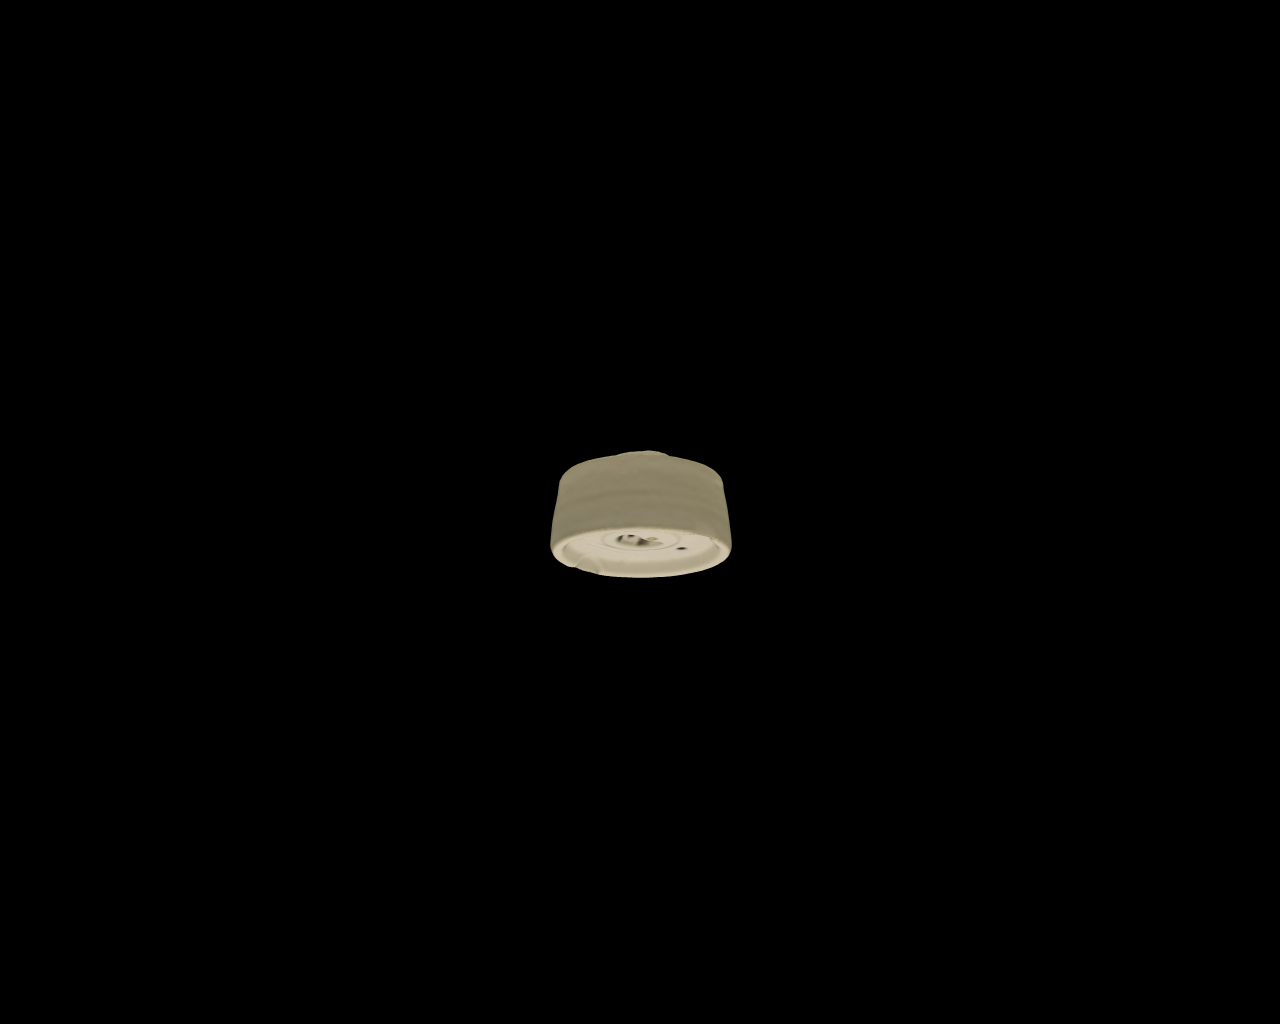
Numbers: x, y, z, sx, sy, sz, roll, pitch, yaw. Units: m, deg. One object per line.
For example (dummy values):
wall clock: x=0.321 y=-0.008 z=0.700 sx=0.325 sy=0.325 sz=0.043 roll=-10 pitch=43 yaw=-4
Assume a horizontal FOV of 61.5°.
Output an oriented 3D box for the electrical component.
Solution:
electrical component: x=0.001 y=-0.003 z=0.650 sx=0.108 sy=0.060 sz=0.108 roll=0 pitch=-18 yaw=0
